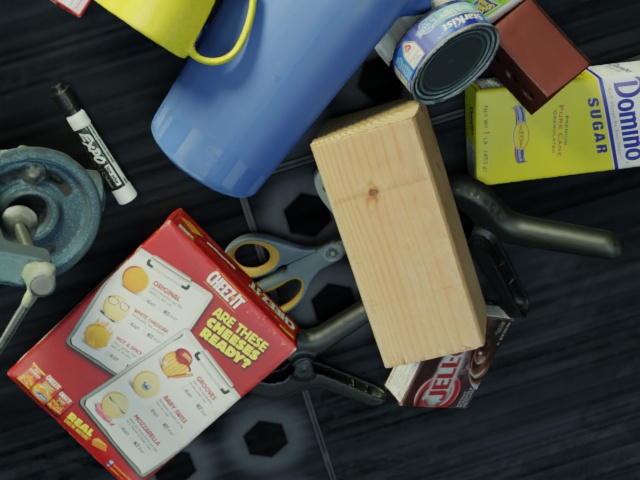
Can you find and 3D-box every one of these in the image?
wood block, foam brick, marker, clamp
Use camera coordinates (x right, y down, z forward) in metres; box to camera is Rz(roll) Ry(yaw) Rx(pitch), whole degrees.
[{"bbox_3d":[0.072,-0.007,0.913,0.091,0.090,0.206,-14,107,15],"label":"wood block"},{"bbox_3d":[0.180,-0.155,0.910,0.051,0.053,0.078,-41,86,-11],"label":"foam brick"},{"bbox_3d":[-0.199,-0.085,0.934,0.020,0.020,0.121,-27,115,4],"label":"marker"},{"bbox_3d":[0.160,-0.011,0.979,0.210,0.036,0.165,34,144,-15],"label":"clamp"},{"bbox_3d":[-0.011,0.125,1.048,0.171,0.039,0.120,-13,110,1],"label":"clamp"}]

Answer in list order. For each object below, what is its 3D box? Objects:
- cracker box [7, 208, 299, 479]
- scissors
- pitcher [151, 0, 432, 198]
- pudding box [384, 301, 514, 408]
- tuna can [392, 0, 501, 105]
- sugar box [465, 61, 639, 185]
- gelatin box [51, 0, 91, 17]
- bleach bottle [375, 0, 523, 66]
[{"bbox_3d":[-0.150,0.102,0.983,0.214,0.072,0.164,-42,99,11],"label":"cracker box"},{"bbox_3d":[-0.006,0.001,0.983,0.202,0.016,0.096,-38,107,22],"label":"scissors"},{"bbox_3d":[-0.041,-0.163,0.869,0.144,0.149,0.243,11,122,-54],"label":"pitcher"},{"bbox_3d":[0.126,0.111,1.046,0.089,0.039,0.114,8,114,-37],"label":"pudding box"},{"bbox_3d":[0.102,-0.152,0.865,0.086,0.034,0.086,-28,155,-15],"label":"tuna can"},{"bbox_3d":[0.222,-0.107,0.974,0.176,0.048,0.093,-7,115,-4],"label":"sugar box"},{"bbox_3d":[-0.176,-0.226,0.843,0.030,0.073,0.089,31,106,-19],"label":"gelatin box"},{"bbox_3d":[0.143,-0.242,0.891,0.251,0.068,0.102,-38,118,11],"label":"bleach bottle"}]
